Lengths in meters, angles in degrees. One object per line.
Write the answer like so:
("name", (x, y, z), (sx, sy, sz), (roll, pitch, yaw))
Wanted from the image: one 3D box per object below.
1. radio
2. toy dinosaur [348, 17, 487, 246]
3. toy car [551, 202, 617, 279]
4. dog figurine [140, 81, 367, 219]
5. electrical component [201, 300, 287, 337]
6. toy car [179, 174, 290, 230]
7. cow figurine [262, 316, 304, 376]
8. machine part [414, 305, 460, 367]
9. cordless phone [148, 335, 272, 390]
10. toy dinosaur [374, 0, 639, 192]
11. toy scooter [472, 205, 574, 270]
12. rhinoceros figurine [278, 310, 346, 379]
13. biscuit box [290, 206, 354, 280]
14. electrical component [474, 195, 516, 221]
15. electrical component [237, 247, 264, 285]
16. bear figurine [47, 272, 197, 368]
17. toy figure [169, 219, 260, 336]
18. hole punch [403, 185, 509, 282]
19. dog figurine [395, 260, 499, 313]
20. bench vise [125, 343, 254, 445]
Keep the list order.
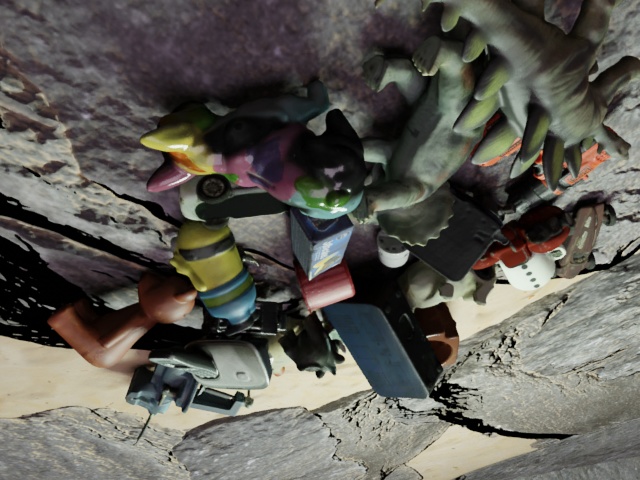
("radio", (0.113, 0.173, 0.942), (0.131, 0.073, 0.229), (-11, 119, 45))
("toy dinosaur", (0.136, -0.137, 0.647), (0.192, 0.131, 0.404), (-4, 137, -39))
("toy car", (0.470, 0.008, 0.971), (0.089, 0.053, 0.202), (-9, 144, 1))
("dog figurine", (-0.080, -0.088, 0.596), (0.219, 0.192, 0.108), (-16, 148, -20))
("electrical component", (-0.128, 0.136, 0.923), (0.134, 0.058, 0.115), (7, 167, -22))
("toy car", (-0.085, -0.061, 0.719), (0.202, 0.056, 0.073), (-7, 148, -12))
("cow figurine", (-0.108, 0.211, 1.036), (0.195, 0.085, 0.127), (-31, 138, 17))
("machine part", (0.182, 0.216, 1.125), (0.202, 0.087, 0.200), (-14, 143, 0))
("cordless phone", (-0.170, 0.189, 0.860), (0.147, 0.088, 0.184), (-4, 161, 21))
("toy dinosaur", (0.227, -0.166, 0.555), (0.471, 0.105, 0.198), (23, 89, -39))
("toy scooter", (0.323, -0.004, 0.842), (0.184, 0.075, 0.135), (-25, 173, -2))
("rhinoceros figurine", (-0.004, 0.185, 0.931), (0.073, 0.112, 0.190), (-42, 167, 2))
("biscuit box", (-0.002, -0.002, 0.747), (0.059, 0.063, 0.202), (-27, 168, -9))
("electrical component", (0.251, -0.048, 0.829), (0.063, 0.021, 0.094), (27, 158, -34))
("electrical component", (-0.136, 0.056, 0.868), (0.078, 0.045, 0.102), (12, 142, 14))
("bear figurine", (-0.294, 0.104, 0.841), (0.196, 0.120, 0.132), (-40, 96, -5))
("toy figure", (-0.144, 0.047, 0.778), (0.089, 0.082, 0.180), (-28, 104, 2))
("hole punch", (0.202, -0.015, 0.813), (0.115, 0.142, 0.092), (-56, 167, 22))
("dog figurine", (0.207, 0.086, 0.974), (0.172, 0.121, 0.190), (10, 151, -22))
("bench vise", (-0.256, 0.308, 1.075), (0.240, 0.129, 0.223), (20, 118, -14))
